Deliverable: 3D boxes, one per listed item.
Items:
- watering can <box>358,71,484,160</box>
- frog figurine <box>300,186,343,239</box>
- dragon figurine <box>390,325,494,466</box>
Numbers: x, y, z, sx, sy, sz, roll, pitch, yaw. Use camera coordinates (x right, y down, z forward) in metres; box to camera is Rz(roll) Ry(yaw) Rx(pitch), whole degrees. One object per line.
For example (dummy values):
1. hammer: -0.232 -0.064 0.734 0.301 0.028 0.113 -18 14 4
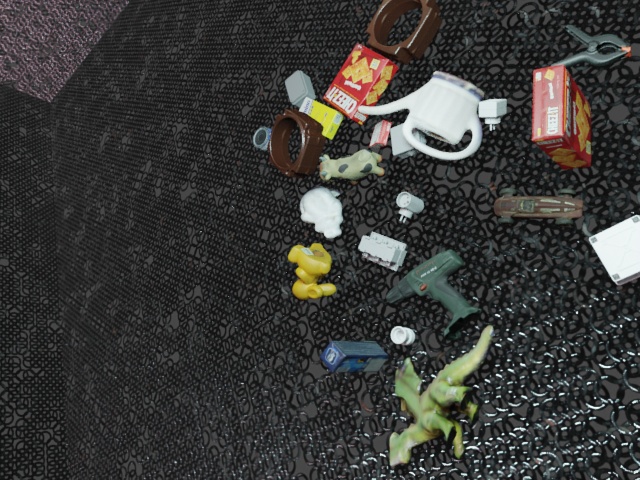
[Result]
1. watering can: 0.294 -0.361 1.409 0.350 0.103 0.224 31 93 15
2. frog figurine: 0.005 -0.080 1.598 0.137 0.120 0.163 -14 56 16
3. dragon figurine: 0.270 0.369 1.259 0.244 0.121 0.411 17 87 49
